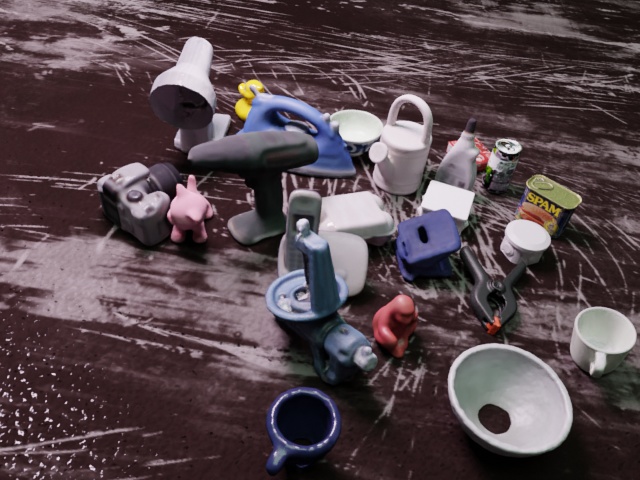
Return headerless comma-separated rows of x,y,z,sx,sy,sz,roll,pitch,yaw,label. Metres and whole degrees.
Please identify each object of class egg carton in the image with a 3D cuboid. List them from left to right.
0.056,-0.032,1.033,0.150,0.069,0.107,-10,47,-17,egg carton

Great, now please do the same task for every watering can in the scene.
0.164,-0.187,1.117,0.100,0.194,0.173,19,45,12,watering can

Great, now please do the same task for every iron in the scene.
-0.040,-0.223,1.164,0.258,0.141,0.119,18,45,11,iron

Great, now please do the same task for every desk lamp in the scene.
-0.250,-0.275,1.136,0.118,0.213,0.203,7,44,0,desk lamp

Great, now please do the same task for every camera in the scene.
-0.303,-0.084,1.016,0.142,0.101,0.137,33,50,24,camera

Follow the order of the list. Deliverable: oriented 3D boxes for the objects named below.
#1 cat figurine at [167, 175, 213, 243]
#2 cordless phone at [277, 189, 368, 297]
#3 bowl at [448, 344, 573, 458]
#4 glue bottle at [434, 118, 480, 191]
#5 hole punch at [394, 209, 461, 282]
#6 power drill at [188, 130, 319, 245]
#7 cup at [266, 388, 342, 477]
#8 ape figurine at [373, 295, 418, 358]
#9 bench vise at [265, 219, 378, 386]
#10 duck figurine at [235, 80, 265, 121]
-0.225,-0.057,0.987,0.067,0.118,0.127,2,45,-5,cat figurine
0.008,0.003,0.909,0.147,0.185,0.094,3,44,-4,cordless phone
0.252,0.231,0.789,0.167,0.075,0.167,4,44,-4,bowl
0.278,-0.162,1.121,0.078,0.173,0.037,26,47,18,glue bottle
0.184,0.006,0.997,0.101,0.091,0.108,-1,45,-8,hole punch
-0.110,-0.095,0.976,0.230,0.208,0.075,-22,51,-27,power drill
-0.029,0.255,0.712,0.091,0.095,0.118,26,47,18,cup
0.119,0.121,0.870,0.078,0.092,0.076,-19,50,-24,ape figurine
0.013,0.082,0.804,0.207,0.220,0.122,28,48,20,bench vise
-0.143,-0.313,1.281,0.104,0.086,0.078,30,49,22,duck figurine
